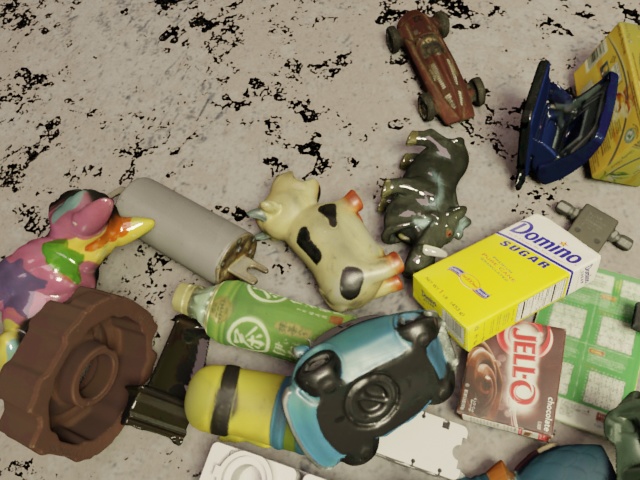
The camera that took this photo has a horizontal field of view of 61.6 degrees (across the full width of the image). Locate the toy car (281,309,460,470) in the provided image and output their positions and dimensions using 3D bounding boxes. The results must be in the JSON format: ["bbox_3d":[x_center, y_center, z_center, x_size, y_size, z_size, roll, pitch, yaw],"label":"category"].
[{"bbox_3d":[0.036,0.115,0.484,0.162,0.109,0.103,-31,24,-11],"label":"toy car"}]

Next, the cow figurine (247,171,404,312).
[{"bbox_3d":[-0.001,-0.002,0.635,0.127,0.085,0.195,-27,64,-13],"label":"cow figurine"}]

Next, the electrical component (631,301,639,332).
[{"bbox_3d":[0.376,0.104,0.547,0.119,0.047,0.075,16,67,15],"label":"electrical component"}]

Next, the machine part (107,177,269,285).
[{"bbox_3d":[-0.166,-0.011,0.662,0.243,0.079,0.079,27,71,21],"label":"machine part"}]

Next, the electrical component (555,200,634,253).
[{"bbox_3d":[0.310,-0.006,0.624,0.094,0.021,0.063,34,74,18],"label":"electrical component"}]

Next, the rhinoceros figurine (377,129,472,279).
[{"bbox_3d":[0.127,-0.043,0.645,0.112,0.073,0.190,19,66,5],"label":"rhinoceros figurine"}]

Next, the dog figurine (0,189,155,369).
[{"bbox_3d":[-0.281,0.047,0.598,0.219,0.108,0.192,-37,61,10],"label":"dog figurine"}]

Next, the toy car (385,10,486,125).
[{"bbox_3d":[0.159,-0.246,0.749,0.089,0.053,0.202,-14,61,-3],"label":"toy car"}]

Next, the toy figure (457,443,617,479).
[{"bbox_3d":[0.193,0.232,0.497,0.154,0.064,0.057,-22,103,14],"label":"toy figure"}]

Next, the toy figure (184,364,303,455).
[{"bbox_3d":[-0.048,0.170,0.549,0.180,0.089,0.082,10,59,13],"label":"toy figure"}]

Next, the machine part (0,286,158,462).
[{"bbox_3d":[-0.242,0.134,0.551,0.056,0.179,0.179,15,67,18],"label":"machine part"}]

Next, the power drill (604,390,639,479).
[{"bbox_3d":[0.339,0.225,0.438,0.207,0.086,0.232,22,59,-11],"label":"power drill"}]

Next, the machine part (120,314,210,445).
[{"bbox_3d":[-0.160,0.145,0.594,0.084,0.039,0.139,27,58,-16],"label":"machine part"}]

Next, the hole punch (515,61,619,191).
[{"bbox_3d":[0.288,-0.134,0.637,0.092,0.115,0.142,13,64,20],"label":"hole punch"}]

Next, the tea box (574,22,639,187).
[{"bbox_3d":[0.372,-0.162,0.644,0.068,0.098,0.169,8,65,-8],"label":"tea box"}]
